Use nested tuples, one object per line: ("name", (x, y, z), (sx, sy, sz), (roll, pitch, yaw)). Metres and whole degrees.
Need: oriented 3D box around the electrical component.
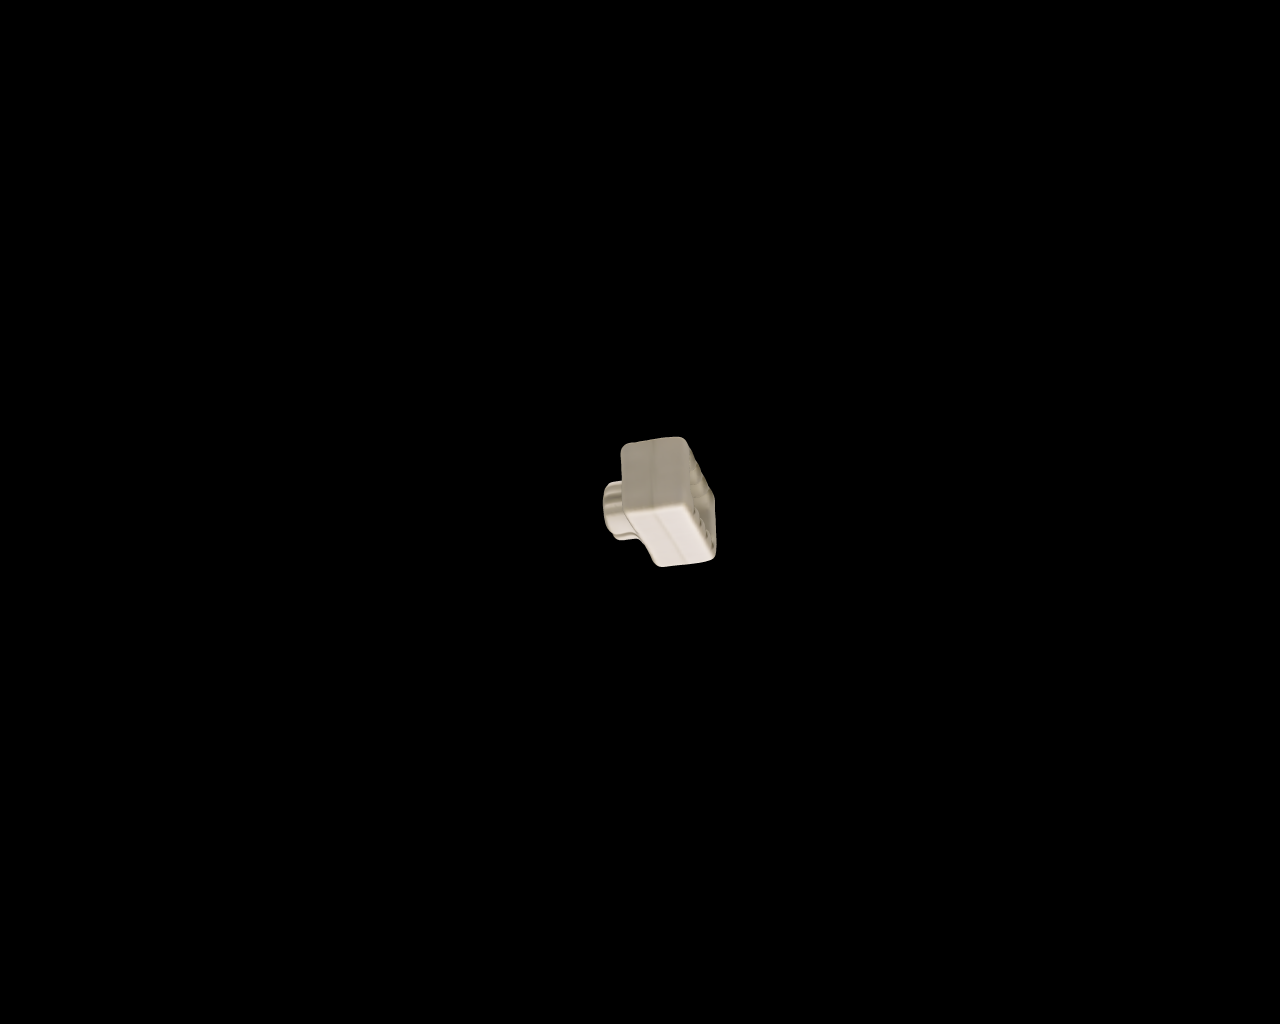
("electrical component", (0.001, -0.003, 0.650), (0.076, 0.047, 0.083), (-7, -27, 14))
